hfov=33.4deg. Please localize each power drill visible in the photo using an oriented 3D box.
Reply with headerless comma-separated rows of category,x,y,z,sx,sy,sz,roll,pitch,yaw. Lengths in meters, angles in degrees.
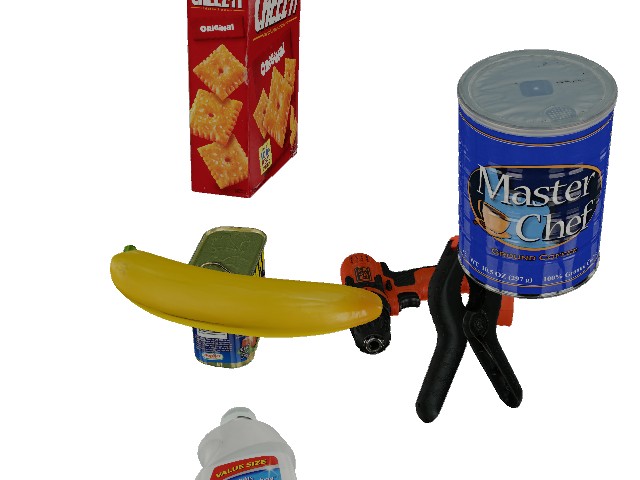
power drill,0.117,0.065,1.199,0.187,0.057,0.184,-2,28,-3

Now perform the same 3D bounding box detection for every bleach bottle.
bleach bottle,-0.062,0.210,0.777,0.102,0.068,0.251,-5,29,-5

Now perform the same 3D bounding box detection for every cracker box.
cracker box,-0.071,-0.169,1.068,0.072,0.214,0.164,8,22,14

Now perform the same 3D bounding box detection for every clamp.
clamp,0.126,0.084,0.971,0.120,0.171,0.039,-14,3,-39

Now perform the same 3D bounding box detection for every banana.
banana,-0.062,0.031,0.677,0.198,0.037,0.069,12,33,24

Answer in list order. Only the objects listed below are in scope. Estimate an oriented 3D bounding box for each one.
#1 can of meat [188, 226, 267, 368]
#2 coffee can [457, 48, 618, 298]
can of meat,-0.079,0.049,0.920,0.057,0.084,0.102,3,29,8
coffee can,0.146,-0.046,0.735,0.103,0.140,0.103,-4,38,3
